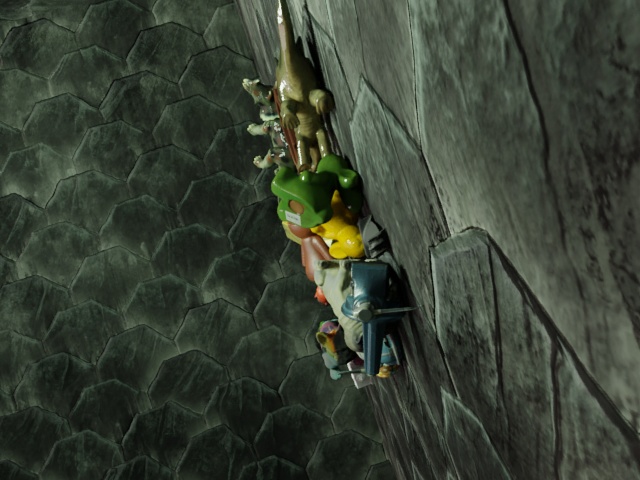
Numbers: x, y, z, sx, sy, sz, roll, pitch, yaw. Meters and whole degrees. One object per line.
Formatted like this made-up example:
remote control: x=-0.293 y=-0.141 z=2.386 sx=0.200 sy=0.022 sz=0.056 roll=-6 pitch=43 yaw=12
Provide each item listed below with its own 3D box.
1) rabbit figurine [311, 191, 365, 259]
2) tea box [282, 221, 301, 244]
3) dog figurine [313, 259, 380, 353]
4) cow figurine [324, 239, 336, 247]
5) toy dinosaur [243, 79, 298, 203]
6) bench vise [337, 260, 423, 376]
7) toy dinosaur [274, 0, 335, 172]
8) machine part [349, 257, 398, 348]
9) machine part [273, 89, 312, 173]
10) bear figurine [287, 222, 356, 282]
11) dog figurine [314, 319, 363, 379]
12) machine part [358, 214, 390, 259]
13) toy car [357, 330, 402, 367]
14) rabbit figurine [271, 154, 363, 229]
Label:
rabbit figurine: x=0.045 y=-0.021 z=1.158 sx=0.173 sy=0.122 sz=0.162 roll=47 pitch=162 yaw=30
tea box: x=-0.014 y=-0.027 z=1.541 sx=0.170 sy=0.098 sz=0.068 roll=25 pitch=147 yaw=36
dog figurine: x=0.050 y=0.135 z=1.133 sx=0.172 sy=0.121 sz=0.190 roll=179 pitch=91 yaw=-65
cow figurine: x=-0.009 y=-0.052 z=1.377 sx=0.098 sy=0.068 sz=0.167 roll=12 pitch=145 yaw=40
toy dinosaur: x=-0.109 y=-0.283 z=1.584 sx=0.192 sy=0.131 sz=0.404 roll=1 pitch=112 yaw=54
bench vise: x=0.096 y=0.145 z=0.967 sx=0.224 sy=0.129 sz=0.240 roll=-92 pitch=3 yaw=-75
toy dinosaur: x=-0.043 y=-0.306 z=1.101 sx=0.470 sy=0.105 sz=0.199 roll=84 pitch=172 yaw=-53
machine part: x=0.109 y=0.129 z=1.199 sx=0.079 sy=0.079 sz=0.243 roll=77 pitch=172 yaw=-58
machine part: x=-0.048 y=-0.289 z=1.390 sx=0.201 sy=0.087 sz=0.201 roll=93 pitch=157 yaw=-82
bear figurine: x=-0.005 y=-0.003 z=1.294 sx=0.120 sy=0.132 sz=0.195 roll=-15 pitch=94 yaw=48
dog figurine: x=0.040 y=0.252 z=1.383 sx=0.192 sy=0.108 sz=0.219 roll=60 pitch=172 yaw=37
machine part: x=0.098 y=-0.003 z=1.007 sx=0.139 sy=0.039 sz=0.084 roll=-117 pitch=18 yaw=-81
toy car: x=0.126 y=0.230 z=1.266 sx=0.162 sy=0.103 sz=0.109 roll=-120 pitch=13 yaw=-65
rabbit figurine: x=0.009 y=-0.113 z=1.064 sx=0.159 sy=0.170 sz=0.121 roll=17 pitch=142 yaw=32
